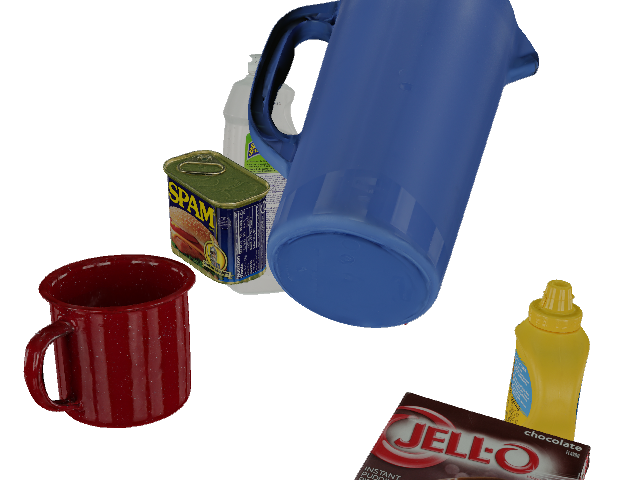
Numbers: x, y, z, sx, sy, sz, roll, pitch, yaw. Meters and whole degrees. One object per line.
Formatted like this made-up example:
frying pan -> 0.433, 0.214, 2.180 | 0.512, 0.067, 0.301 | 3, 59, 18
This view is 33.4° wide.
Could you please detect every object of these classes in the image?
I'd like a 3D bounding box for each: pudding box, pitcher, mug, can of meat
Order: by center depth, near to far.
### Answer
pudding box -> 0.082, 0.135, 0.586 | 0.114, 0.039, 0.089 | 16, 33, 18
mug -> -0.129, 0.065, 0.646 | 0.093, 0.081, 0.117 | 12, 23, 33
pitcher -> 0.037, -0.069, 0.707 | 0.149, 0.242, 0.145 | -21, -52, 41
can of meat -> -0.090, -0.019, 0.922 | 0.057, 0.084, 0.102 | -22, 38, -34

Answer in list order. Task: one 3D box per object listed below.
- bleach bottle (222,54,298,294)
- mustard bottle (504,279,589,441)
bleach bottle -> -0.054, -0.072, 1.142 | 0.102, 0.251, 0.068 | -6, 17, -24
mustard bottle -> 0.179, 0.123, 0.858 | 0.058, 0.192, 0.096 | 4, 20, 2
